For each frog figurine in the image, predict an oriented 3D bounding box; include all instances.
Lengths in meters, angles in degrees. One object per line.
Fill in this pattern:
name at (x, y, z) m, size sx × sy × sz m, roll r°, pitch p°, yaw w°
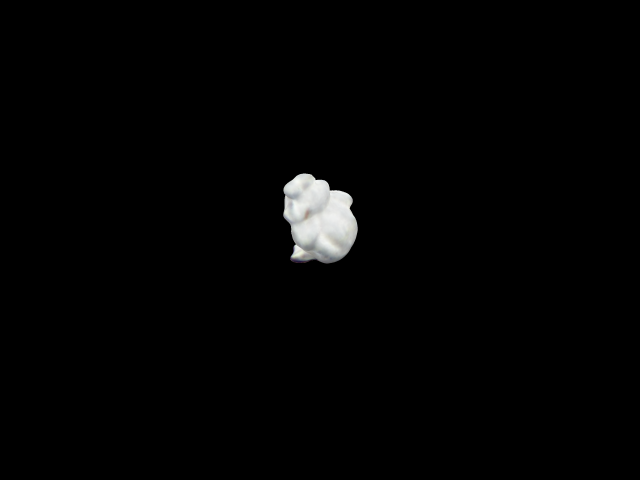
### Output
frog figurine at (0.003, -0.043, 0.850) m, size 0.124 × 0.155 × 0.139 m, roll 32°, pitch 52°, yaw 29°
